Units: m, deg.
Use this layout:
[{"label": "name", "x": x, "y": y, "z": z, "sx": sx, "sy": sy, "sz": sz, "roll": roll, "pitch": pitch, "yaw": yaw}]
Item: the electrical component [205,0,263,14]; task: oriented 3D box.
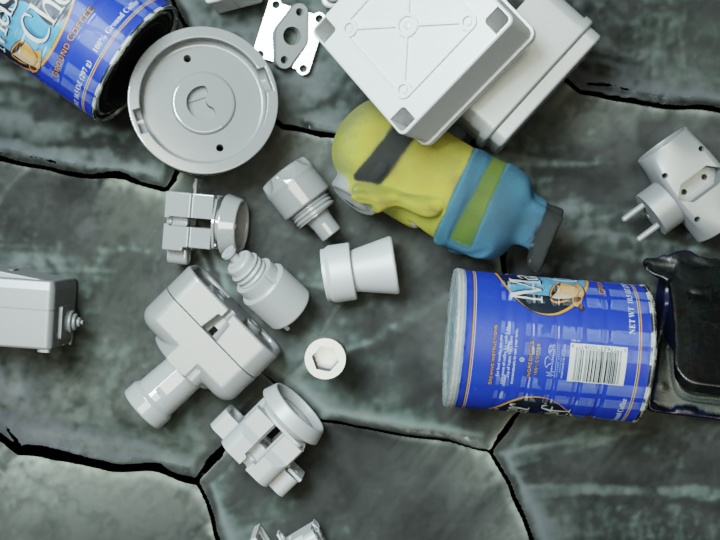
[{"label": "electrical component", "x": -0.085, "y": -0.246, "z": 0.809, "sx": 0.076, "sy": 0.047, "sz": 0.083, "roll": -13, "pitch": 93, "yaw": 4}]

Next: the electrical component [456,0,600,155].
[{"label": "electrical component", "x": 0.117, "y": -0.145, "z": 0.793, "sx": 0.057, "sy": 0.078, "sz": 0.113, "roll": 42, "pitch": 93, "yaw": 2}]

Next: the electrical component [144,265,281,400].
[{"label": "electrical component", "x": -0.115, "y": 0.050, "z": 0.820, "sx": 0.059, "sy": 0.053, "sz": 0.095, "roll": -44, "pitch": 91, "yaw": 3}]

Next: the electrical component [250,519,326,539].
[{"label": "electrical component", "x": -0.050, "y": 0.230, "z": 0.833, "sx": 0.064, "sy": 0.042, "sz": 0.081, "roll": -31, "pitch": 92, "yaw": -1}]

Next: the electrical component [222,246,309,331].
[{"label": "electrical component", "x": -0.073, "y": 0.011, "z": 0.812, "sx": 0.040, "sy": 0.040, "sz": 0.078, "roll": -44, "pitch": 118, "yaw": 3}]

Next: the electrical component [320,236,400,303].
[{"label": "electrical component", "x": 0.000, "y": 0.000, "z": 0.819, "sx": 0.055, "sy": 0.045, "sz": 0.045, "roll": -8, "pitch": 92, "yaw": 2}]

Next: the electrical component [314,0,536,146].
[{"label": "electrical component", "x": 0.043, "y": -0.161, "z": 0.736, "sx": 0.109, "sy": 0.056, "sz": 0.108, "roll": -45, "pitch": 71, "yaw": 18}]

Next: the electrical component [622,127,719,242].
[{"label": "electrical component", "x": 0.236, "y": -0.053, "z": 0.810, "sx": 0.079, "sy": 0.043, "sz": 0.077, "roll": -37, "pitch": 91, "yaw": 3}]

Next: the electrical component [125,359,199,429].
[{"label": "electrical component", "x": -0.152, "y": 0.093, "z": 0.831, "sx": 0.046, "sy": 0.040, "sz": 0.040, "roll": -42, "pitch": 91, "yaw": -3}]

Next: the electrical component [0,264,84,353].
[{"label": "electrical component", "x": -0.258, "y": 0.027, "z": 0.819, "sx": 0.096, "sy": 0.061, "sz": 0.061, "roll": 4, "pitch": 92, "yaw": 1}]

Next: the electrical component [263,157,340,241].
[{"label": "electrical component", "x": -0.040, "y": -0.051, "z": 0.819, "sx": 0.043, "sy": 0.043, "sz": 0.062, "roll": -38, "pitch": 93, "yaw": 3}]

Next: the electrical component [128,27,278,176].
[{"label": "electrical component", "x": -0.117, "y": -0.121, "z": 0.806, "sx": 0.108, "sy": 0.060, "sz": 0.108, "roll": 0, "pitch": 87, "yaw": -9}]

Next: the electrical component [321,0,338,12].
[{"label": "electrical component", "x": 0.015, "y": -0.255, "z": 0.801, "sx": 0.109, "sy": 0.056, "sz": 0.108, "roll": -12, "pitch": 92, "yaw": 2}]

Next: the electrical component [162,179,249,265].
[{"label": "electrical component", "x": -0.117, "y": -0.036, "z": 0.821, "sx": 0.055, "sy": 0.048, "sz": 0.066, "roll": 5, "pitch": 93, "yaw": 9}]

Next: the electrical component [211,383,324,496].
[{"label": "electrical component", "x": -0.065, "y": 0.124, "z": 0.821, "sx": 0.057, "sy": 0.058, "sz": 0.078, "roll": -45, "pitch": 91, "yaw": 6}]
